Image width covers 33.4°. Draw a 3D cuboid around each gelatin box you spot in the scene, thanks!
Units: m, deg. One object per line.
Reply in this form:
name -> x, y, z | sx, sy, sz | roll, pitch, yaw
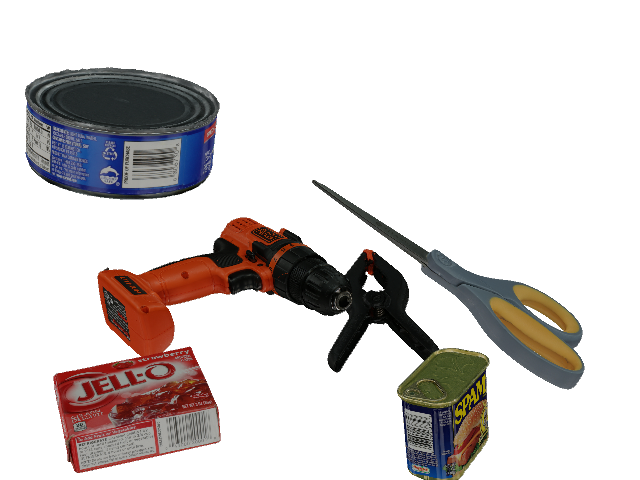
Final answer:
gelatin box -> -0.112, 0.100, 0.643 | 0.089, 0.030, 0.073 | -10, 25, -16

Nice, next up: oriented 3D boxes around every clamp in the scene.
clamp -> 0.073, 0.080, 1.195 | 0.120, 0.171, 0.039 | 7, -43, -1

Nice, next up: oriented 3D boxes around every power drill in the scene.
power drill -> -0.087, 0.044, 0.945 | 0.187, 0.057, 0.185 | -18, 26, -30

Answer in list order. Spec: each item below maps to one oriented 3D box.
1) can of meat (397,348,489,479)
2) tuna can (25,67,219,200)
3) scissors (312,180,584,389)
can of meat -> 0.114, 0.158, 0.967 | 0.058, 0.084, 0.101 | 7, 24, 30
tuna can -> -0.090, -0.050, 0.484 | 0.086, 0.034, 0.086 | 6, 25, -3
scissors -> 0.090, 0.019, 0.678 | 0.202, 0.016, 0.096 | 42, 28, 21
